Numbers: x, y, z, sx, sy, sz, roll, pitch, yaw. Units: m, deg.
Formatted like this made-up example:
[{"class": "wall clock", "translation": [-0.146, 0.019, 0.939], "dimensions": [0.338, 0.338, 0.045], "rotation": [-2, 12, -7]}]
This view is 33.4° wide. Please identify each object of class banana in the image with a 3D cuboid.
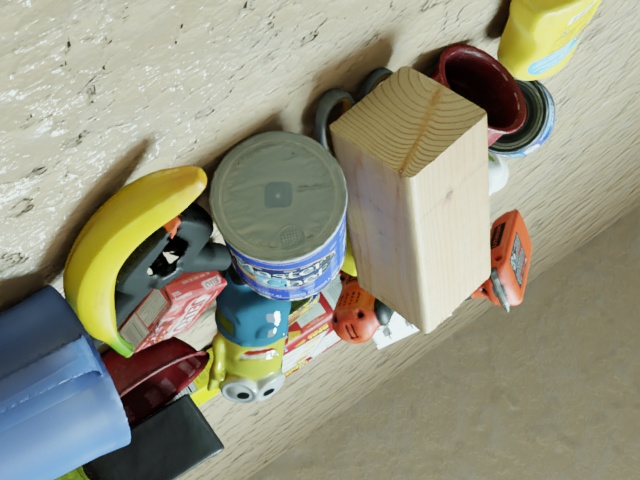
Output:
[{"class": "banana", "translation": [-0.142, 0.010, 0.760], "dimensions": [0.069, 0.037, 0.198], "rotation": [11, 135, -20]}]

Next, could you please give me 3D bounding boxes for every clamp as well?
[{"class": "clamp", "translation": [-0.124, 0.015, 0.865], "dimensions": [0.164, 0.036, 0.210], "rotation": [-32, 167, -29]}]

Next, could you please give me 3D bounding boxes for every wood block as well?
[{"class": "wood block", "translation": [0.081, -0.028, 0.891], "dimensions": [0.090, 0.090, 0.206], "rotation": [-40, 146, -21]}]

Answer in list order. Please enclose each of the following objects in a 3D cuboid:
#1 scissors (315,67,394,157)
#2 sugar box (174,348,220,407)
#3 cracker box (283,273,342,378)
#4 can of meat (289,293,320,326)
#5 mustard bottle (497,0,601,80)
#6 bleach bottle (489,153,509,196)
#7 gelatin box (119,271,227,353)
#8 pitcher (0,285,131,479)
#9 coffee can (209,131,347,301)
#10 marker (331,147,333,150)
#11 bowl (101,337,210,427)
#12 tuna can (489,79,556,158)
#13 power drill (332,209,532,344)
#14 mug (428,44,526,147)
[{"class": "scissors", "translation": [0.042, -0.069, 0.905], "dimensions": [0.096, 0.016, 0.201], "rotation": [-45, 148, -13]}, {"class": "sugar box", "translation": [-0.176, 0.193, 1.321], "dimensions": [0.176, 0.048, 0.093], "rotation": [-35, 167, -10]}, {"class": "cracker box", "translation": [-0.028, 0.109, 1.353], "dimensions": [0.164, 0.072, 0.214], "rotation": [-33, 167, -12]}, {"class": "can of meat", "translation": [-0.052, 0.070, 1.195], "dimensions": [0.102, 0.057, 0.084], "rotation": [-36, 169, 1]}, {"class": "mustard bottle", "translation": [0.201, -0.190, 0.937], "dimensions": [0.096, 0.058, 0.191], "rotation": [-41, 167, -9]}, {"class": "bleach bottle", "translation": [0.148, -0.072, 1.109], "dimensions": [0.068, 0.103, 0.250], "rotation": [-55, 161, 18]}, {"class": "gelatin box", "translation": [-0.138, 0.064, 1.010], "dimensions": [0.073, 0.030, 0.089], "rotation": [-21, 160, -48]}, {"class": "pitcher", "translation": [-0.263, 0.137, 0.741], "dimensions": [0.242, 0.145, 0.149], "rotation": [-27, 132, -23]}, {"class": "coffee can", "translation": [-0.029, -0.015, 0.856], "dimensions": [0.102, 0.103, 0.140], "rotation": [-35, 167, -8]}, {"class": "marker", "translation": [0.001, -0.063, 0.954], "dimensions": [0.121, 0.020, 0.020], "rotation": [-41, 166, 20]}, {"class": "bowl", "translation": [-0.192, 0.142, 1.080], "dimensions": [0.162, 0.055, 0.162], "rotation": [-34, 167, -9]}, {"class": "tuna can", "translation": [0.191, -0.126, 1.073], "dimensions": [0.086, 0.086, 0.033], "rotation": [-41, 164, 18]}, {"class": "power drill", "translation": [0.112, 0.024, 1.063], "dimensions": [0.188, 0.057, 0.184], "rotation": [-13, -149, 26]}, {"class": "mug", "translation": [0.122, -0.120, 0.948], "dimensions": [0.082, 0.093, 0.117], "rotation": [-44, -158, 45]}]
